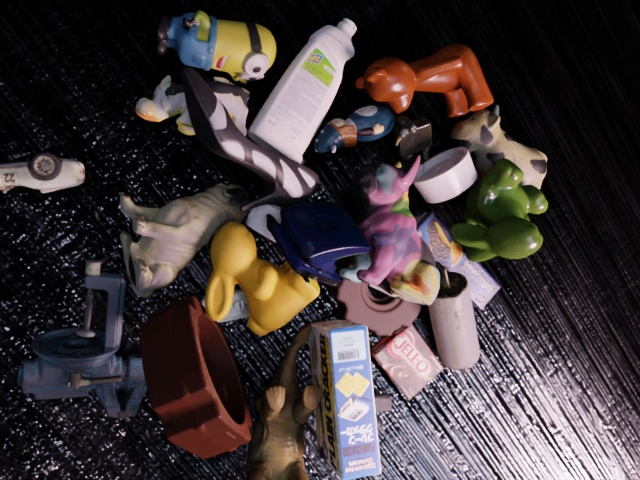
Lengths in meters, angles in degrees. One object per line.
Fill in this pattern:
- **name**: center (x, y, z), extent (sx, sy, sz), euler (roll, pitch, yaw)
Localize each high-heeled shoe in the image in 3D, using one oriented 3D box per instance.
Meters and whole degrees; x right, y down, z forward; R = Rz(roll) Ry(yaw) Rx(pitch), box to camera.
- **high-heeled shoe**: center (-0.096, -0.155, 0.799), extent (0.145, 0.086, 0.248), euler (-30, 109, -24)

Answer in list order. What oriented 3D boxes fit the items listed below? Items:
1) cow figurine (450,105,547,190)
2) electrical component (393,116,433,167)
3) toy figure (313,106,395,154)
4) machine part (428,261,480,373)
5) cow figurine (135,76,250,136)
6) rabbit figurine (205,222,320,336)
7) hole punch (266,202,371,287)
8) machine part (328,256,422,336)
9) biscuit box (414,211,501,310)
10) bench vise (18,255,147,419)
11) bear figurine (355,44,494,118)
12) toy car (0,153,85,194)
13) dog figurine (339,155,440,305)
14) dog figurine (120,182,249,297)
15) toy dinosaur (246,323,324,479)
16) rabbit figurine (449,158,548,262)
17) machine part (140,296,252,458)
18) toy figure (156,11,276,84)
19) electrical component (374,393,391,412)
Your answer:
- **cow figurine**: center (0.323, -0.159, 0.970), extent (0.195, 0.085, 0.127), euler (23, 95, -13)
- **electrical component**: center (0.159, -0.167, 0.926), extent (0.078, 0.045, 0.102), euler (-17, 135, -8)
- **toy figure**: center (0.054, -0.185, 0.897), extent (0.154, 0.064, 0.057), euler (-22, 96, -27)
- **machine part**: center (0.235, 0.143, 0.949), extent (0.079, 0.079, 0.242), euler (-24, 121, -12)
- **cow figurine**: center (-0.195, -0.214, 0.834), extent (0.167, 0.068, 0.098), euler (9, 87, -19)
- **rabbit figurine**: center (-0.108, 0.054, 0.835), extent (0.162, 0.122, 0.173), euler (-37, 107, 7)
- **hole punch**: center (-0.002, -0.002, 0.795), extent (0.115, 0.142, 0.092), euler (19, 123, -47)
- **machine part**: center (0.105, 0.081, 0.946), extent (0.179, 0.056, 0.179), euler (-2, 96, -15)
- **biscuit box**: center (0.236, 0.037, 0.974), extent (0.202, 0.059, 0.063), euler (45, 83, -14)
- **bench vise**: center (-0.324, 0.149, 0.806), extent (0.224, 0.129, 0.240), euler (6, 100, -14)
- **bear figurine**: center (0.168, -0.253, 0.900), extent (0.196, 0.120, 0.131), euler (-21, 97, -12)
- **toy car**: center (-0.448, -0.091, 0.774), extent (0.202, 0.073, 0.056), euler (-8, 96, -14)
- **dog figurine**: center (0.128, -0.022, 0.861), extent (0.191, 0.108, 0.219), euler (20, 85, -14)
- **dog figurine**: center (-0.203, -0.001, 0.844), extent (0.190, 0.121, 0.172), euler (-8, 131, -31)
- **toy dinosaur**: center (-0.070, 0.362, 0.844), extent (0.105, 0.198, 0.471), euler (13, 81, -7)
- **rabbit figurine**: center (0.296, -0.032, 0.887), extent (0.159, 0.170, 0.121), euler (-30, 120, 21)
- **machine part**: center (-0.180, 0.202, 0.788), extent (0.087, 0.200, 0.201), euler (-21, 55, 0)
- **toy figure**: center (-0.156, -0.303, 0.827), extent (0.180, 0.082, 0.089), euler (10, 95, -18)
- **electrical component**: center (0.064, 0.285, 0.956), extent (0.119, 0.048, 0.074), euler (-4, 96, -15)
